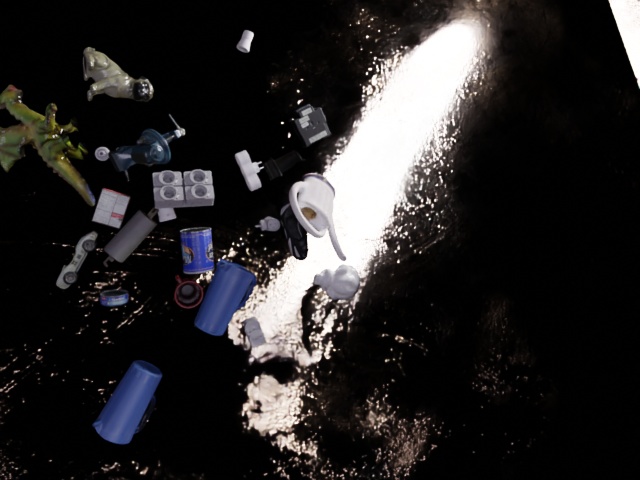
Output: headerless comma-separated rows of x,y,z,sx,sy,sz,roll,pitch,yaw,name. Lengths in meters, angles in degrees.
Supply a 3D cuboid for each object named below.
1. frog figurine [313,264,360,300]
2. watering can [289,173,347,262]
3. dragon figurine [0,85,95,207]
0.062,0.148,1.884,0.158,0.125,0.136,18,110,-31,frog figurine
0.006,-0.091,1.814,0.342,0.103,0.230,47,41,-35,watering can
-0.855,-0.274,1.562,0.243,0.123,0.407,-13,98,1,dragon figurine
